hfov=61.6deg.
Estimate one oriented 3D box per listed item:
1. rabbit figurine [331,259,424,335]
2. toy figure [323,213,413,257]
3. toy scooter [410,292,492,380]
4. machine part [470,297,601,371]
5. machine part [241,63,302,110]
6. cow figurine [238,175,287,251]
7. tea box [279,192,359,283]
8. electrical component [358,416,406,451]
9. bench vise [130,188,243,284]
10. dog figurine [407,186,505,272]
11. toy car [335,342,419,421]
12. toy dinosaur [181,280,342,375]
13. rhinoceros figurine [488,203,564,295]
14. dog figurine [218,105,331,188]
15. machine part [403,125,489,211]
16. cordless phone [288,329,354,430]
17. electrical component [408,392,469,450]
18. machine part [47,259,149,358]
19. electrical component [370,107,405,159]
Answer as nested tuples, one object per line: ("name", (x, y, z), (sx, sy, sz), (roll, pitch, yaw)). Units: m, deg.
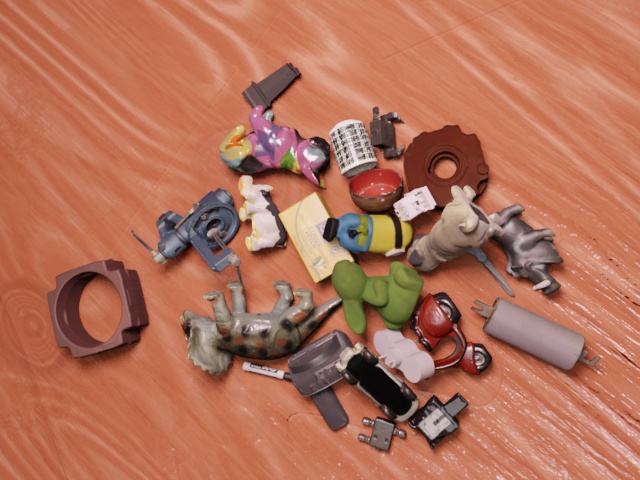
("rabbit figurine", (0.099, 0.101, 1.076), (0.170, 0.121, 0.159), (20, 106, -3))
("toy figure", (0.099, -0.015, 1.068), (0.180, 0.082, 0.089), (10, 122, -19))
("toy scooter", (0.238, 0.202, 1.064), (0.135, 0.075, 0.184), (-35, 83, 11))
("machine part", (0.405, 0.178, 1.023), (0.243, 0.079, 0.079), (25, 92, 13))
("machine part", (-0.107, -0.344, 1.202), (0.139, 0.039, 0.084), (-33, 74, 10))
("cow figurine", (-0.123, -0.061, 1.165), (0.098, 0.068, 0.167), (-9, 85, -22))
("tea box", (-0.002, -0.003, 1.137), (0.098, 0.068, 0.169), (-32, 79, 10))
("electrical component", (0.127, 0.398, 1.100), (0.094, 0.021, 0.063), (14, 90, 13))
("bench vise", (-0.253, -0.002, 1.149), (0.224, 0.128, 0.241), (-36, 50, -14))
("dog figurine", (0.234, 0.005, 1.007), (0.190, 0.172, 0.121), (-47, 72, 24))
("toy car", (0.114, 0.281, 1.062), (0.073, 0.056, 0.201), (-46, 104, 1))
("toy dinosaur", (-0.120, 0.188, 1.133), (0.405, 0.131, 0.192), (1, 103, 6))
("rhinoceros figurine", (0.398, 0.017, 1.038), (0.112, 0.073, 0.190), (-40, 78, 6))
("dog figurine", (-0.085, -0.173, 1.151), (0.191, 0.108, 0.219), (-46, 80, 6))
("machine part", (0.254, -0.147, 1.093), (0.180, 0.056, 0.179), (-1, 85, 14))
("cordless phone", (0.029, 0.294, 1.113), (0.147, 0.089, 0.184), (-31, 91, 8))
("electrical component", (0.239, 0.346, 1.064), (0.075, 0.047, 0.119), (43, 96, 12))
("machine part", (-0.509, 0.157, 1.237), (0.202, 0.087, 0.201), (-18, 83, 10))
("electrical component", (0.142, -0.222, 1.121), (0.045, 0.078, 0.102), (-7, 78, 37))
